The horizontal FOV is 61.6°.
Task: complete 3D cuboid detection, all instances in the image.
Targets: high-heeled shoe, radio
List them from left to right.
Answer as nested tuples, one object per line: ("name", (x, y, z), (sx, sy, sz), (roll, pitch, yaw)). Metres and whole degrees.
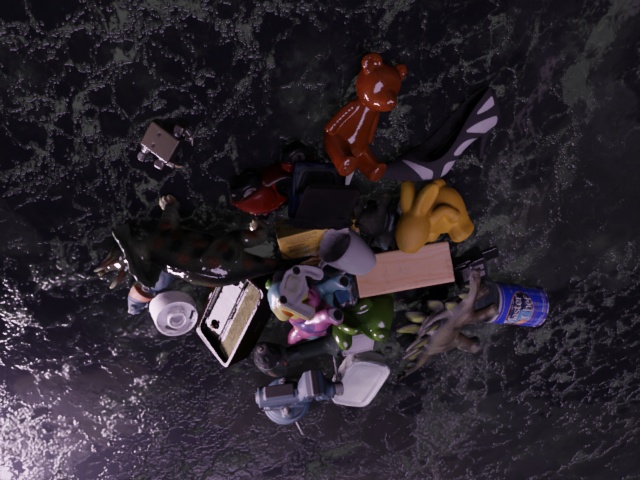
("radio", (-0.177, 0.146, 1.151), (0.073, 0.131, 0.229), (-13, 138, -52))
("high-heeled shoe", (0.227, -0.201, 1.030), (0.249, 0.086, 0.145), (-14, 123, -7))

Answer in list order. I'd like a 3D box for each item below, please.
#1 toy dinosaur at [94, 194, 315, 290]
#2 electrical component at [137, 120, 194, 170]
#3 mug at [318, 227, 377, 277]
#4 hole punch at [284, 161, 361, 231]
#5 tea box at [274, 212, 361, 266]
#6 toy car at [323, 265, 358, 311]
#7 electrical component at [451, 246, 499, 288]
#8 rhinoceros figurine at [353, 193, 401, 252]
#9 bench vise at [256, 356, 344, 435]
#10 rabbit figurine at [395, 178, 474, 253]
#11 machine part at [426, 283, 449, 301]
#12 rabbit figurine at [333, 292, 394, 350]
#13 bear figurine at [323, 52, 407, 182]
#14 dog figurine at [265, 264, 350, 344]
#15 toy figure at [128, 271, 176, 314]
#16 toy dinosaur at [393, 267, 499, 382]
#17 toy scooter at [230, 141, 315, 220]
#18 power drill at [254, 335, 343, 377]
("toy dinosaur", (-0.221, 0.031, 1.004), (0.405, 0.192, 0.131), (10, 132, 4))
("electrical component", (-0.275, -0.173, 0.967), (0.078, 0.045, 0.102), (32, 114, 2))
("mug", (0.056, 0.037, 1.075), (0.107, 0.081, 0.109), (29, 106, -38))
("hole punch", (0.001, -0.082, 0.995), (0.142, 0.092, 0.115), (-2, 137, -25))
("tea box", (-0.002, -0.003, 1.126), (0.170, 0.068, 0.098), (-12, 126, -2))
("toy car", (0.013, 0.085, 1.166), (0.162, 0.103, 0.109), (2, 133, 31))
("electrical component", (0.369, 0.058, 1.261), (0.119, 0.048, 0.074), (-17, 127, 2))
("rhinoceros figurine", (0.130, -0.033, 1.095), (0.073, 0.112, 0.190), (-7, 168, 23))
("bench vise", (-0.050, 0.405, 1.382), (0.224, 0.129, 0.240), (-15, 148, -12))
("rabbit figurine", (0.215, -0.043, 1.075), (0.173, 0.122, 0.162), (-35, 125, -32))
("machine part", (0.273, 0.090, 1.270), (0.084, 0.039, 0.138), (-22, 125, -2))
("rabbit figurine", (0.073, 0.176, 1.235), (0.170, 0.159, 0.121), (15, 132, -4))
("bear figurine", (0.093, -0.220, 0.962), (0.120, 0.132, 0.195), (6, 132, -46))
("dog figurine", (-0.042, 0.141, 1.085), (0.191, 0.108, 0.219), (16, 150, -18))
("toy figure", (-0.355, 0.094, 1.127), (0.154, 0.058, 0.064), (-44, 144, 15))
("toy dinosaur", (0.292, 0.224, 1.316), (0.199, 0.105, 0.470), (-4, 137, -13))
("toy scooter", (-0.076, -0.096, 1.044), (0.184, 0.075, 0.135), (-32, 126, 6))
("power drill", (-0.050, 0.258, 1.252), (0.207, 0.086, 0.232), (-20, 157, -13))
